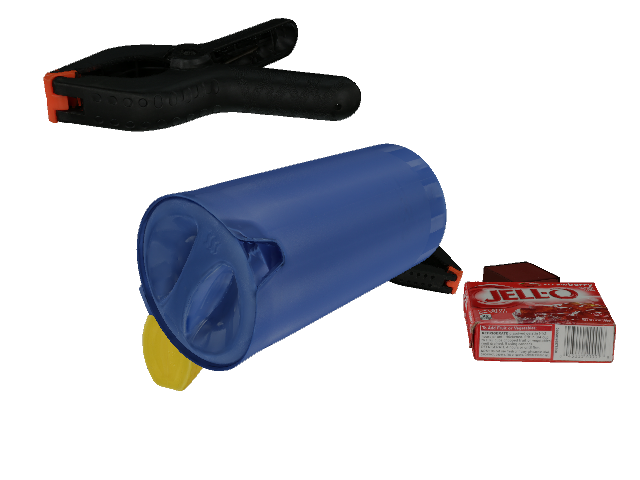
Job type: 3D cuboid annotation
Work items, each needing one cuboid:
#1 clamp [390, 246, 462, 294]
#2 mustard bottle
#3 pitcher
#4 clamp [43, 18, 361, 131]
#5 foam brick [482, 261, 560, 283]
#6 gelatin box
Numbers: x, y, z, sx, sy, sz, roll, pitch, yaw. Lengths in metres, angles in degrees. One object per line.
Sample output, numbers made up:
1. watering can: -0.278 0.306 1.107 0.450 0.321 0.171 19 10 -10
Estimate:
1. clamp: 0.065 0.007 1.252 0.210 0.036 0.164 32 38 23
2. mustard bottle: -0.118 0.072 1.134 0.058 0.096 0.191 10 29 19
3. pitcher: -0.020 0.002 0.848 0.149 0.145 0.242 34 38 32
4. clamp: -0.071 -0.097 0.618 0.171 0.039 0.120 -3 25 -11
5. foam brick: 0.183 0.065 0.991 0.051 0.078 0.053 -7 19 -25
6. gelatin box: 0.139 0.051 0.690 0.089 0.030 0.073 1 18 4
